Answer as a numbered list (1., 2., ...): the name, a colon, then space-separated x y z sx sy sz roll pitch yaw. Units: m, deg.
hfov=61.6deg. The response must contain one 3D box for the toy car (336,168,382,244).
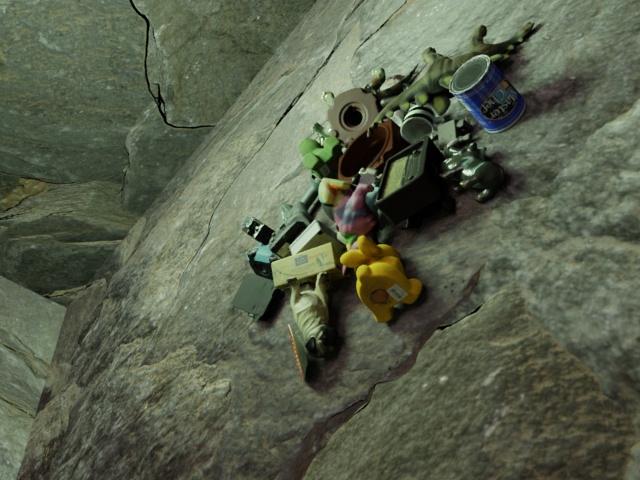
1. toy car: 0.101 -0.083 1.346 0.074 0.056 0.201 22 93 26

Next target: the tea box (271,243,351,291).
1. tea box: -0.021 0.072 1.311 0.170 0.098 0.068 -19 66 19

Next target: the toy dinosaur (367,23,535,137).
1. toy dinosaur: 0.312 -0.394 1.312 0.471 0.105 0.199 -29 38 10

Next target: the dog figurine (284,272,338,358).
1. dog figurine: -0.015 0.190 1.259 0.121 0.172 0.190 -12 69 7

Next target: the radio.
1. radio: 0.209 -0.142 1.228 0.131 0.073 0.230 -32 22 31

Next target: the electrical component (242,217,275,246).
1. electrical component: -0.176 -0.019 1.663 0.058 0.134 0.115 -57 31 -4

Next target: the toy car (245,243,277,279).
1. toy car: -0.131 0.054 1.555 0.162 0.109 0.103 1 39 43

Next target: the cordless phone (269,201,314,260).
1. cordless phone: -0.081 -0.030 1.484 0.146 0.088 0.184 -46 28 15

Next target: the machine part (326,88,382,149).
1. machine part: 0.104 -0.355 1.569 0.180 0.056 0.179 0 89 21

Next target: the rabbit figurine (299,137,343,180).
1. rabbit figurine: 0.010 -0.250 1.612 0.121 0.159 0.170 -48 45 3

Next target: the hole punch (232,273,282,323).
1. hole punch: -0.166 0.168 1.516 0.116 0.092 0.142 18 69 30

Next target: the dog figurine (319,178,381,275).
1. dog figurine: 0.071 -0.028 1.265 0.192 0.108 0.219 11 91 25

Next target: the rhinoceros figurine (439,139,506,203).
1. rhinoceros figurine: 0.315 -0.155 1.140 0.112 0.073 0.190 -50 29 10

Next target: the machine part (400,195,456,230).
1. machine part: 0.239 -0.065 1.194 0.139 0.039 0.084 -15 41 52

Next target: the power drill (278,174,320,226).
1. power drill: -0.046 -0.088 1.606 0.207 0.086 0.232 -57 22 10

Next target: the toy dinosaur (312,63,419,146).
1. toy dinosaur: 0.125 -0.396 1.652 0.405 0.131 0.192 -23 58 33

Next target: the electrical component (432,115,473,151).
1. electrical component: 0.317 -0.253 1.277 0.102 0.045 0.078 -24 69 47

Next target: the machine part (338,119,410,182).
1. machine part: 0.142 -0.216 1.451 0.201 0.087 0.201 -35 34 34

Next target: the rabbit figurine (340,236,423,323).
1. rabbit figurine: 0.123 0.066 1.136 0.122 0.162 0.173 -51 8 32
